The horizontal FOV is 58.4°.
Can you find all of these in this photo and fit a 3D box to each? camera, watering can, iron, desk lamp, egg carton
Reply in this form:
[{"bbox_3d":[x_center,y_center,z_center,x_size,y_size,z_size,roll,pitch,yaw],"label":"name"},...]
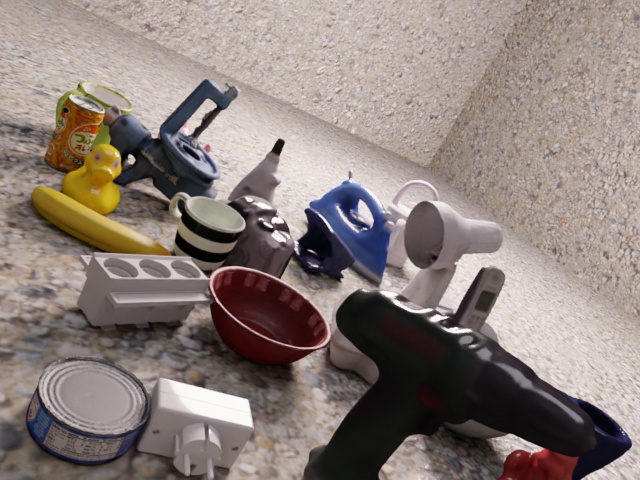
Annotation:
[{"bbox_3d":[-0.089,-0.008,0.876,0.143,0.101,0.137,37,18,23],"label":"camera"},{"bbox_3d":[0.189,-0.046,1.283,0.101,0.194,0.172,26,17,-13],"label":"watering can"},{"bbox_3d":[0.086,-0.035,1.171,0.119,0.141,0.257,15,22,-40],"label":"iron"},{"bbox_3d":[0.230,0.044,1.058,0.204,0.213,0.117,18,20,-33],"label":"desk lamp"},{"bbox_3d":[0.063,0.129,0.785,0.107,0.069,0.150,28,17,-5],"label":"egg carton"}]

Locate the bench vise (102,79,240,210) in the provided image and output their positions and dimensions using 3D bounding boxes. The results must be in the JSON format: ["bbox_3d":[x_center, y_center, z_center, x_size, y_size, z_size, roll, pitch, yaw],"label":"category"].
[{"bbox_3d":[-0.230,-0.167,0.896,0.208,0.219,0.121,21,19,-27],"label":"bench vise"}]

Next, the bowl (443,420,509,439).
[{"bbox_3d":[0.189,0.207,0.759,0.167,0.074,0.167,27,17,-9],"label":"bowl"}]

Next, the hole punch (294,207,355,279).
[{"bbox_3d":[0.009,0.004,1.021,0.101,0.091,0.108,15,22,-39],"label":"hole punch"}]

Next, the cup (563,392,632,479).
[{"bbox_3d":[0.351,0.275,0.794,0.117,0.095,0.092,40,20,31],"label":"cup"}]

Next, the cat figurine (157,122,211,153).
[{"bbox_3d":[-0.246,-0.158,1.021,0.067,0.117,0.128,40,19,30],"label":"cat figurine"}]

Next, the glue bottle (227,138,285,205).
[{"bbox_3d":[-0.102,-0.097,0.985,0.078,0.173,0.037,33,17,11],"label":"glue bottle"}]

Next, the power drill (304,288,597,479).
[{"bbox_3d":[0.082,0.158,0.494,0.228,0.208,0.076,41,20,33],"label":"power drill"}]

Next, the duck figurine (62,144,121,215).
[{"bbox_3d":[-0.305,-0.093,0.792,0.078,0.086,0.104,20,19,-30],"label":"duck figurine"}]

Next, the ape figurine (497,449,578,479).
[{"bbox_3d":[0.262,0.271,0.666,0.076,0.092,0.077,22,18,-25],"label":"ape figurine"}]

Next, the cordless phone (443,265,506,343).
[{"bbox_3d":[0.251,0.132,0.888,0.148,0.185,0.094,16,22,-39],"label":"cordless phone"}]
